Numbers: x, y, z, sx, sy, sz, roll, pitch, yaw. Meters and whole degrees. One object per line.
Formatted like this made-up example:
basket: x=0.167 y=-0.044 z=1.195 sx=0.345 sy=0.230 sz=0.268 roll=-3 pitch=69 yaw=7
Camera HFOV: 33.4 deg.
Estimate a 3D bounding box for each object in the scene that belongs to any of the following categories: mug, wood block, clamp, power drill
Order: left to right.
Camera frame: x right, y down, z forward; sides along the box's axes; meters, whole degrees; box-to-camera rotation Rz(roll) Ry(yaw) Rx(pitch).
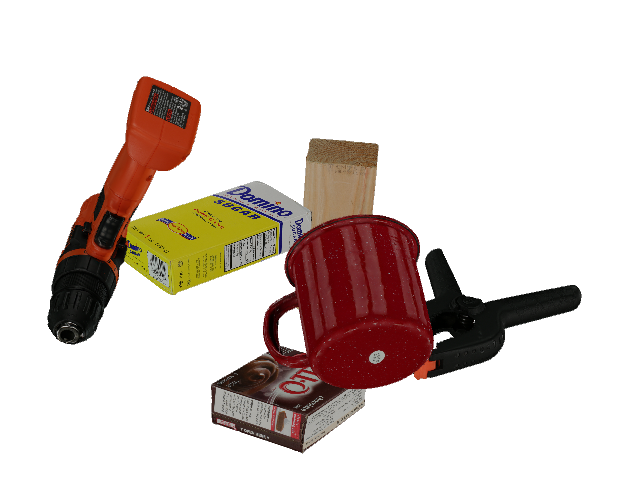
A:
power drill: x=-0.165 y=-0.027 z=0.872 sx=0.057 sy=0.188 sz=0.184 roll=24 pitch=31 yaw=-18
wood block: x=0.021 y=-0.018 z=1.381 sx=0.090 sy=0.206 sz=0.090 roll=5 pitch=25 yaw=1
mug: x=0.016 y=0.047 z=0.698 sx=0.117 sy=0.081 sz=0.093 roll=-20 pitch=-39 yaw=12
clamp: x=0.133 y=0.068 z=1.021 sx=0.165 sy=0.036 sz=0.209 roll=19 pitch=32 yaw=33

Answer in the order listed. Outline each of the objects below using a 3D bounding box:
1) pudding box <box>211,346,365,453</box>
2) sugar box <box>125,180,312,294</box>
pudding box: x=-0.024 y=0.129 z=0.884 sx=0.090 sy=0.039 sz=0.113 roll=12 pitch=20 yaw=26
sugar box: x=-0.104 y=-0.007 z=1.076 sx=0.175 sy=0.048 sz=0.093 roll=-24 pitch=39 yaw=-35
